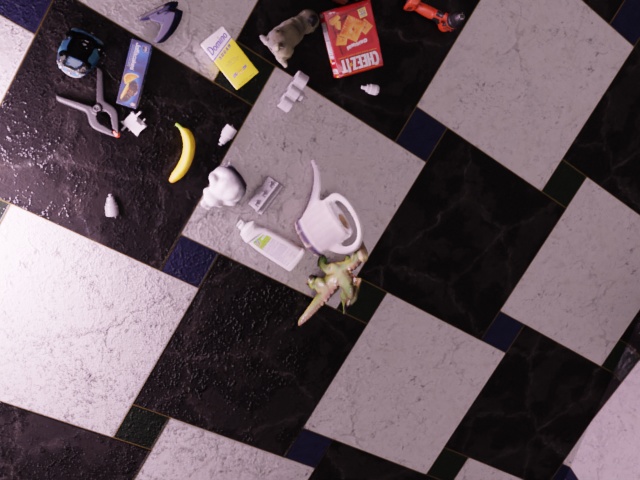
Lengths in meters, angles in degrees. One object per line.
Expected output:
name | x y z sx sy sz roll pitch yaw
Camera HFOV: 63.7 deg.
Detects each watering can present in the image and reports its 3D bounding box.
watering can | 0.005 -0.090 1.797 0.222 0.104 0.350 -36 79 19

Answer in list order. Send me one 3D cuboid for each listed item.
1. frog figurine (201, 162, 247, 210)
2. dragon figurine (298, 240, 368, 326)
frog figurine | -0.326 -0.165 1.698 0.161 0.124 0.134 -39 131 -13
dragon figurine | 0.054 0.175 1.823 0.121 0.245 0.408 23 97 -24
